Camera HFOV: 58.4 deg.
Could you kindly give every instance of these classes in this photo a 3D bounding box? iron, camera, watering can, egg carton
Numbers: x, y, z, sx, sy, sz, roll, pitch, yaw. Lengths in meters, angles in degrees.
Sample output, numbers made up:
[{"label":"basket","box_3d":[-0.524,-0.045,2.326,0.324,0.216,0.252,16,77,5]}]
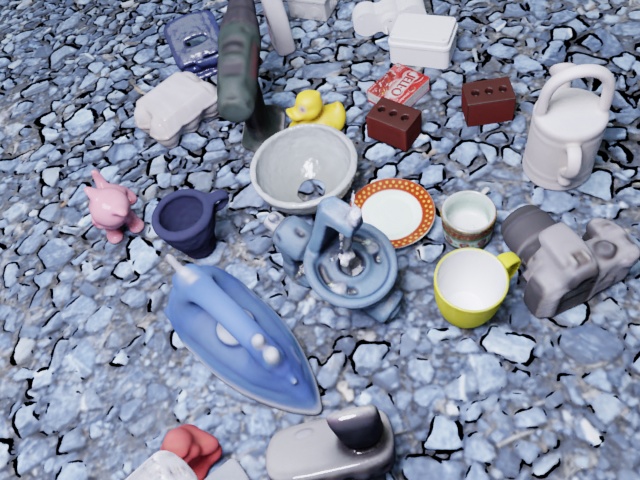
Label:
[{"label":"iron","box_3d":[-0.101,0.115,0.725,0.257,0.142,0.119,35,69,28]},{"label":"camera","box_3d":[0.312,0.007,0.745,0.143,0.101,0.136,-25,56,-6]},{"label":"watering can","box_3d":[0.344,-0.172,0.800,0.101,0.194,0.172,-18,55,-1]},{"label":"egg carton","box_3d":[-0.256,-0.237,1.030,0.107,0.069,0.150,35,69,28]}]

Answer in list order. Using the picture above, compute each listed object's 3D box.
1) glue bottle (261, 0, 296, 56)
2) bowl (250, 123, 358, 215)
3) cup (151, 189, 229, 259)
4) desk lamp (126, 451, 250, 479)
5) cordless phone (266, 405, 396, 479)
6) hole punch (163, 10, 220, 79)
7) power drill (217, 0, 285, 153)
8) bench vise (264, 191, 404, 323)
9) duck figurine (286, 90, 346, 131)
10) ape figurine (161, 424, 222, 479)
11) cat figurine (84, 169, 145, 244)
[{"label":"glue bottle","box_3d":[-0.088,-0.433,1.065,0.037,0.173,0.078,-25,56,-6]},{"label":"bowl","box_3d":[-0.020,-0.097,0.891,0.167,0.075,0.167,-5,56,7]},{"label":"cup","box_3d":[-0.181,-0.022,0.859,0.118,0.095,0.091,-31,57,-10]},{"label":"desk lamp","box_3d":[-0.171,0.297,0.574,0.203,0.214,0.117,-38,58,-14]},{"label":"cordless phone","box_3d":[0.006,0.213,0.614,0.147,0.185,0.094,-16,55,0]},{"label":"hole punch","box_3d":[-0.233,-0.374,1.103,0.108,0.091,0.101,-23,56,-5]},{"label":"power drill","box_3d":[-0.115,-0.257,0.933,0.075,0.209,0.229,-5,56,8]},{"label":"bench vise","box_3d":[0.003,0.012,0.726,0.207,0.220,0.121,12,60,18]},{"label":"duck figurine","box_3d":[-0.009,-0.214,0.959,0.104,0.086,0.077,-22,56,-4]},{"label":"ape figurine","box_3d":[-0.160,0.250,0.677,0.078,0.092,0.076,-17,55,-1]},{"label":"cat figurine","box_3d":[-0.330,-0.058,0.896,0.067,0.118,0.127,-27,56,-7]}]
